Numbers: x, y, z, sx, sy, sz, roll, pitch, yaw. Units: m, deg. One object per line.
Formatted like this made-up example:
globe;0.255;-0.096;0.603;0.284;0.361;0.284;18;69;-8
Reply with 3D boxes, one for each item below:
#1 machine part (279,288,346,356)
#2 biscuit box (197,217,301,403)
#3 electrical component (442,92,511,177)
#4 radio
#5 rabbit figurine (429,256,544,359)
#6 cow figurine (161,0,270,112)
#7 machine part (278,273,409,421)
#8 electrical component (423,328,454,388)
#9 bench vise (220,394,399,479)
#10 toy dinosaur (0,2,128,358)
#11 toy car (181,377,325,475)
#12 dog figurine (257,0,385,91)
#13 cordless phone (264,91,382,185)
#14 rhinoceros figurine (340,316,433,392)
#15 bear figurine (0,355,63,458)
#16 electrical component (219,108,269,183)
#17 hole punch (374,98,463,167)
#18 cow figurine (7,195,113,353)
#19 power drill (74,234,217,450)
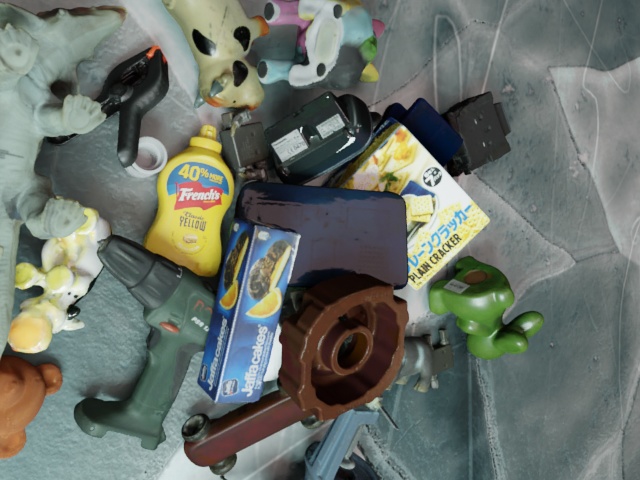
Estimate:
machine part;-0.003;0.154;0.726;0.079;0.079;0.242;-36;134;-24
biscuit box;-0.083;0.080;0.610;0.059;0.063;0.202;11;93;-34
electrical component;0.267;-0.186;0.925;0.134;0.058;0.114;-32;107;-25
radio;-0.001;-0.002;0.704;0.230;0.073;0.131;3;86;-13
rabbit figurine;0.285;0.129;0.897;0.121;0.159;0.170;-42;125;-33
cow figurine;-0.133;-0.255;0.688;0.127;0.086;0.194;-41;111;-29
machine part;0.029;0.123;0.639;0.179;0.056;0.179;-17;119;-34
electrical component;0.198;0.200;0.906;0.063;0.021;0.094;-11;95;-29
bench vise;0.010;0.310;0.733;0.223;0.129;0.240;20;100;-35
toy dinosaur;-0.319;-0.080;0.540;0.131;0.192;0.404;21;87;-44
toy car;-0.082;0.231;0.699;0.202;0.053;0.089;-28;117;0
dog figurine;0.035;-0.254;0.708;0.219;0.192;0.108;-16;116;-46
cordless phone;0.015;-0.149;0.767;0.088;0.147;0.184;61;23;-6
rhinoceros figurine;0.098;0.169;0.821;0.190;0.073;0.112;21;81;-28
bear figurine;-0.360;0.130;0.538;0.195;0.132;0.120;39;53;-17
electrical component;-0.097;-0.122;0.714;0.078;0.045;0.102;-21;107;-48
hole punch;0.146;-0.148;0.842;0.142;0.092;0.116;38;76;-27
cow figurine;-0.287;0.044;0.599;0.068;0.098;0.167;14;75;6
power drill;-0.201;0.127;0.630;0.232;0.086;0.207;33;80;-33
